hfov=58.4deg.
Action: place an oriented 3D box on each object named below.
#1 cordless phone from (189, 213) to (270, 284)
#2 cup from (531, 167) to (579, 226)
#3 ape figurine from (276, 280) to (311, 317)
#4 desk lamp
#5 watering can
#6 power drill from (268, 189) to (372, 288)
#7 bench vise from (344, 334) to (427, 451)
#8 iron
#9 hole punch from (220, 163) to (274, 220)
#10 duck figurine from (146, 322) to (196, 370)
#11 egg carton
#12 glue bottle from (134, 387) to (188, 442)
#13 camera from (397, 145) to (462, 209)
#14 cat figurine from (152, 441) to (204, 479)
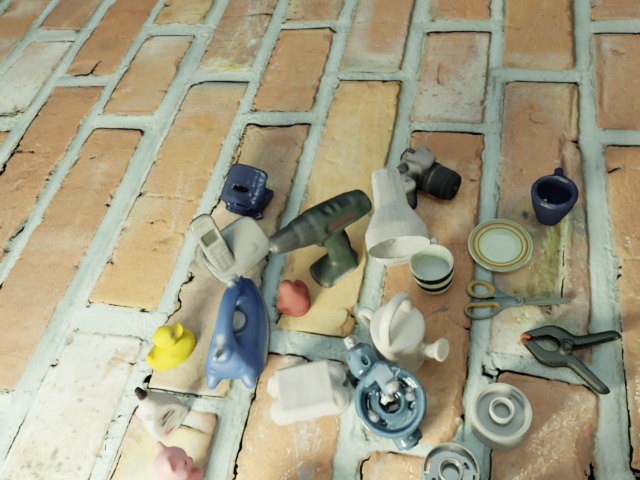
[{"bbox_3d":[-0.193,-0.007,1.218,0.148,0.185,0.094,-41,58,-17],"label":"cordless phone"},{"bbox_3d":[0.487,-0.085,1.202,0.091,0.095,0.118,12,58,18],"label":"cup"},{"bbox_3d":[-0.058,0.112,1.166,0.078,0.092,0.076,-31,55,-11],"label":"ape figurine"},{"bbox_3d":[0.146,-0.032,1.154,0.118,0.214,0.203,-10,54,4],"label":"desk lamp"},{"bbox_3d":[0.147,0.163,1.028,0.172,0.194,0.101,6,56,15],"label":"watering can"},{"bbox_3d":[0.011,0.004,1.158,0.230,0.209,0.075,-37,57,-16],"label":"power drill"},{"bbox_3d":[0.089,0.243,0.967,0.206,0.220,0.122,35,68,30],"label":"bench vise"},{"bbox_3d":[-0.169,0.156,1.126,0.118,0.142,0.258,-4,55,8],"label":"iron"},{"bbox_3d":[-0.174,-0.115,1.349,0.108,0.091,0.101,17,60,21],"label":"hole punch"},{"bbox_3d":[-0.309,0.207,1.150,0.105,0.086,0.077,-38,57,-16],"label":"duck figurine"},{"bbox_3d":[-0.021,0.280,1.055,0.150,0.069,0.107,-13,54,1],"label":"egg carton"},{"bbox_3d":[-0.295,0.301,1.027,0.037,0.173,0.078,22,62,24],"label":"glue bottle"},{"bbox_3d":[0.235,-0.137,1.282,0.136,0.101,0.143,29,65,27],"label":"camera"},{"bbox_3d":[-0.247,0.410,0.975,0.067,0.118,0.127,-12,54,3],"label":"cat figurine"}]
